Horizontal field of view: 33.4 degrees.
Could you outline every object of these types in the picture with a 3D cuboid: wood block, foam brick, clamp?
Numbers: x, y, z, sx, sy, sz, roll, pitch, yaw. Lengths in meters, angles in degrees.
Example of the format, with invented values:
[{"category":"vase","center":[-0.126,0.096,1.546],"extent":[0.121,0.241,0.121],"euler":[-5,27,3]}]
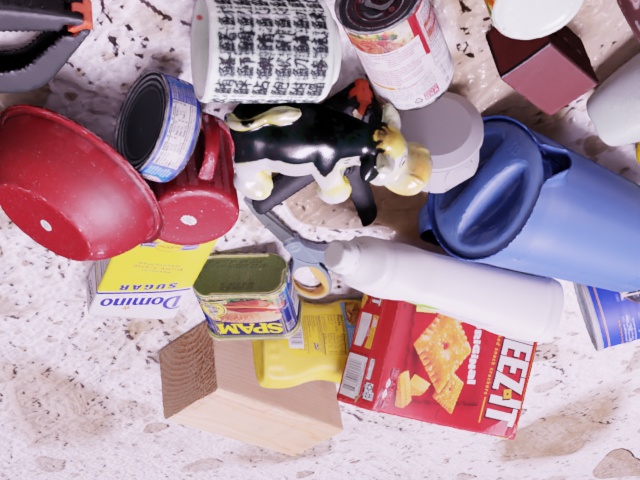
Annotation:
[{"category":"wood block","center":[-0.078,0.176,1.241],"extent":[0.090,0.091,0.205],"euler":[-33,141,30]},{"category":"foam brick","center":[0.183,-0.149,0.879],"extent":[0.051,0.053,0.078],"euler":[-34,140,30]},{"category":"clamp","center":[0.022,-0.070,0.959],"extent":[0.120,0.039,0.172],"euler":[8,141,-26]},{"category":"clamp","center":[-0.264,-0.129,0.797],"extent":[0.210,0.036,0.164],"euler":[-13,146,2]}]

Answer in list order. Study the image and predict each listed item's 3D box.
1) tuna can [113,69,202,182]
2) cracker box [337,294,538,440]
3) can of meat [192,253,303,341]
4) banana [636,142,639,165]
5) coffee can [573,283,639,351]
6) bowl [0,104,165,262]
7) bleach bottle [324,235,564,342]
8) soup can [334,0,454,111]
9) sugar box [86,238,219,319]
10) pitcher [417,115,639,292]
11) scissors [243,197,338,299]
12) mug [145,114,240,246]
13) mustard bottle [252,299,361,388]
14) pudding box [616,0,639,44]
[{"category":"tuna can","center":[-0.129,-0.090,0.848],"extent":[0.033,0.086,0.086],"euler":[15,138,-35]},{"category":"cracker box","center":[0.137,0.117,1.150],"extent":[0.213,0.164,0.072],"euler":[17,176,-34]},{"category":"can of meat","center":[-0.074,0.057,1.091],"extent":[0.102,0.057,0.084],"euler":[-2,145,9]},{"category":"banana","center":[0.341,-0.092,0.975],"extent":[0.069,0.037,0.198],"euler":[7,168,-9]},{"category":"coffee can","center":[0.359,0.055,1.178],"extent":[0.140,0.103,0.102],"euler":[-17,145,8]},{"category":"bowl","center":[-0.207,-0.033,0.861],"extent":[0.162,0.055,0.162],"euler":[25,151,14]},{"category":"bleach bottle","center":[0.114,0.041,1.020],"extent":[0.250,0.068,0.103],"euler":[16,173,-36]},{"category":"soup can","center":[0.060,-0.155,0.823],"extent":[0.068,0.068,0.102],"euler":[-20,145,12]},{"category":"sugar box","center":[-0.161,0.015,1.027],"extent":[0.093,0.048,0.176],"euler":[5,141,-23]},{"category":"pitcher","center":[0.222,-0.020,1.021],"extent":[0.242,0.149,0.145],"euler":[16,105,-38]},{"category":"scissors","center":[-0.007,0.001,1.076],"extent":[0.096,0.016,0.201],"euler":[-15,146,3]},{"category":"mug","center":[-0.108,-0.056,0.906],"extent":[0.093,0.081,0.117],"euler":[8,141,-25]},{"category":"mustard bottle","center":[0.023,0.112,1.172],"extent":[0.191,0.096,0.058],"euler":[1,152,-18]},{"category":"pudding box","center":[0.295,-0.167,0.832],"extent":[0.090,0.113,0.039],"euler":[-4,143,-11]}]
